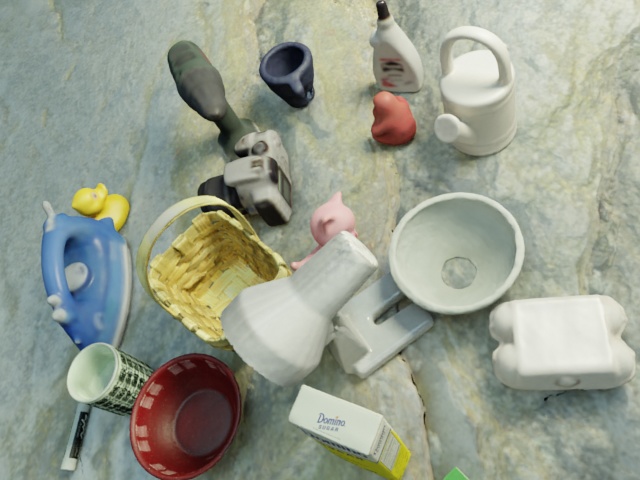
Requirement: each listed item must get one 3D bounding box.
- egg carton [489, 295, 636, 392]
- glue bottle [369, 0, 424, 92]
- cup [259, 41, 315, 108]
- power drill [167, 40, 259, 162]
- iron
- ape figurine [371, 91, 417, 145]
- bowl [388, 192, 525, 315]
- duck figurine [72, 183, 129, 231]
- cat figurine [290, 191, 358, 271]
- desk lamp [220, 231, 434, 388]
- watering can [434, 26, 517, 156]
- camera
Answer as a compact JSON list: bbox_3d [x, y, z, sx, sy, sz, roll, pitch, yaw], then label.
[{"bbox_3d":[0.272,0.118,0.654,0.150,0.070,0.107,-7,60,16],"label":"egg carton"},{"bbox_3d":[0.110,-0.297,0.879,0.078,0.173,0.037,4,64,22],"label":"glue bottle"},{"bbox_3d":[-0.040,-0.260,0.960,0.091,0.095,0.117,-27,57,4],"label":"cup"},{"bbox_3d":[-0.161,-0.208,0.907,0.075,0.209,0.229,-34,57,0],"label":"power drill"},{"bbox_3d":[-0.372,0.064,0.872,0.118,0.142,0.258,-22,57,7],"label":"iron"},{"bbox_3d":[0.106,-0.191,0.871,0.078,0.092,0.076,-39,57,-4],"label":"ape figurine"},{"bbox_3d":[0.175,0.027,0.736,0.167,0.075,0.167,-9,60,15],"label":"bowl"},{"bbox_3d":[-0.386,-0.049,0.973,0.077,0.086,0.105,28,74,30],"label":"duck figurine"},{"bbox_3d":[0.007,0.003,0.784,0.067,0.118,0.128,36,79,32],"label":"cat figurine"},{"bbox_3d":[0.012,0.086,0.678,0.203,0.214,0.117,-37,57,-2],"label":"desk lamp"},{"bbox_3d":[0.212,-0.203,0.778,0.100,0.194,0.173,1,63,20],"label":"watering can"},{"bbox_3d":[-0.121,-0.094,0.894,0.136,0.101,0.143,-12,59,13],"label":"camera"}]
